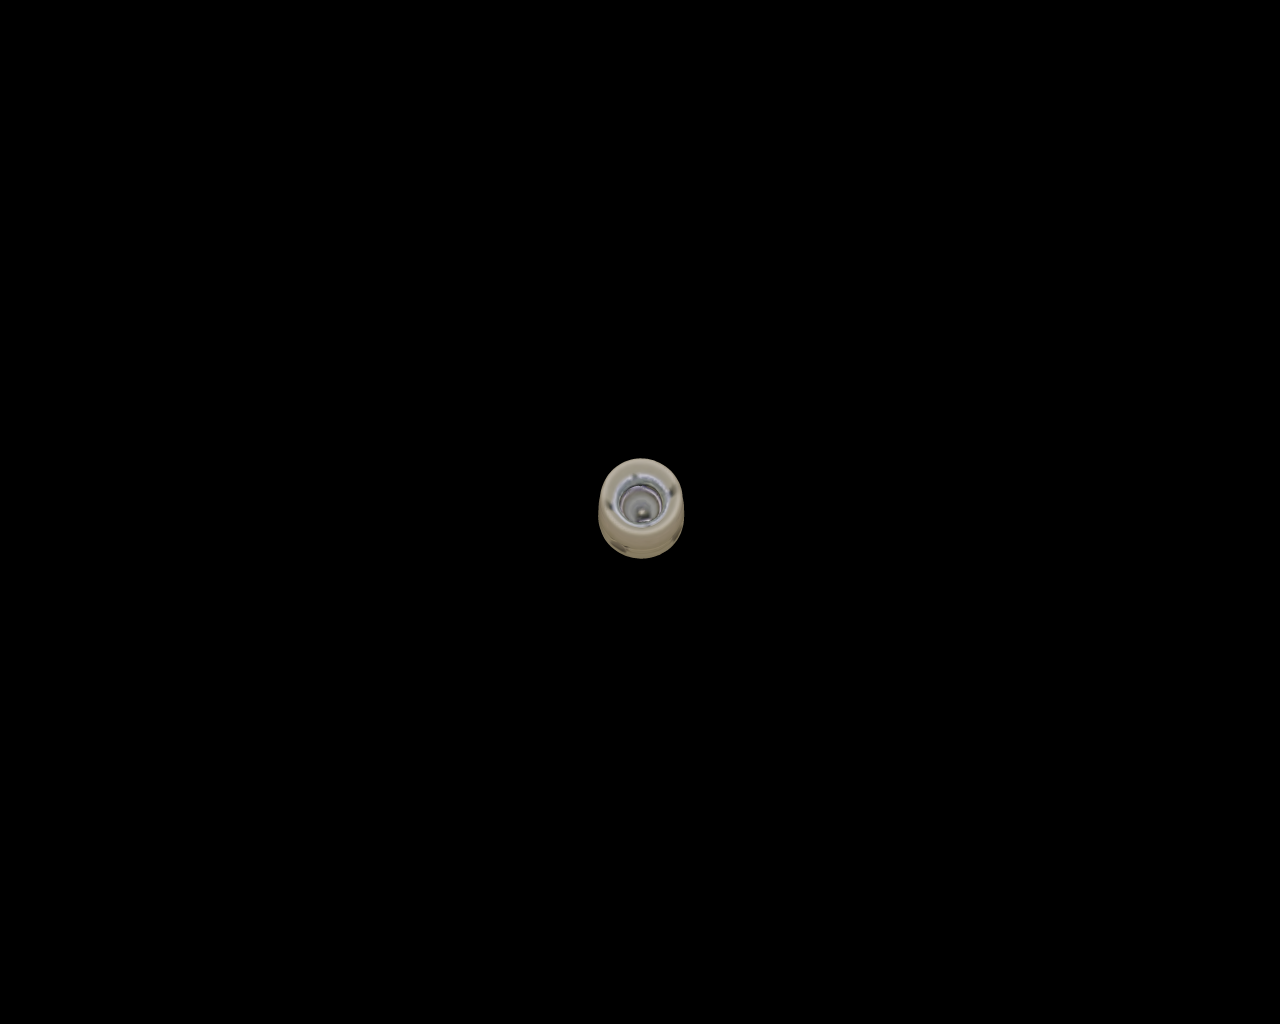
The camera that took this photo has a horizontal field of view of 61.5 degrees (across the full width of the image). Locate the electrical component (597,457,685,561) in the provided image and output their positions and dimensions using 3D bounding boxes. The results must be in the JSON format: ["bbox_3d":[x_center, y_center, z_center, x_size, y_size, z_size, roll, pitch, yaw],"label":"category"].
[{"bbox_3d":[0.001,-0.003,0.650,0.055,0.055,0.047,0,-17,0],"label":"electrical component"}]
